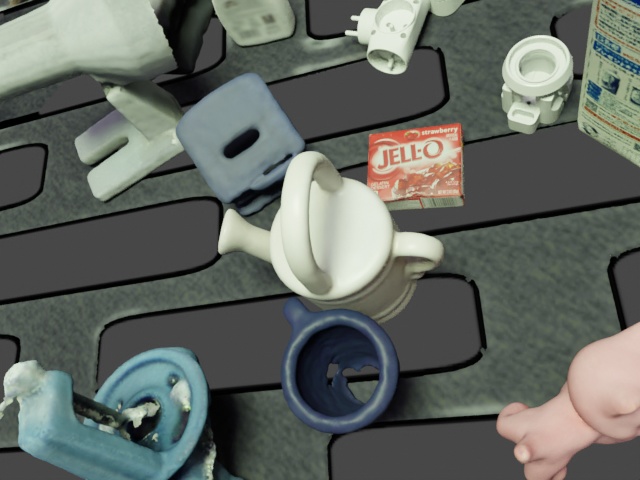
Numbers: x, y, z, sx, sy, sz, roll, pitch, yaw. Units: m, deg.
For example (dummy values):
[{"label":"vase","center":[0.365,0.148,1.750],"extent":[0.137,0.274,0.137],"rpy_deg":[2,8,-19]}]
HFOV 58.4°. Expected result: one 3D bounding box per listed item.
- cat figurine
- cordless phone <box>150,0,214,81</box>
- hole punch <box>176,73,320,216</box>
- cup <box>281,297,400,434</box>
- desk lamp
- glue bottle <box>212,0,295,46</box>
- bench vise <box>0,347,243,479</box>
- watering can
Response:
[{"label":"cat figurine","center":[0.183,0.114,0.389],"extent":[0.128,0.118,0.067],"rpy_deg":[-36,63,5]},{"label":"cordless phone","center":[-0.207,-0.280,0.635],"extent":[0.094,0.185,0.147],"rpy_deg":[2,72,21]},{"label":"hole punch","center":[-0.071,-0.095,0.572],"extent":[0.108,0.091,0.101],"rpy_deg":[-35,63,5]},{"label":"cup","center":[0.018,0.101,0.466],"extent":[0.091,0.095,0.117],"rpy_deg":[-42,63,1]},{"label":"desk lamp","center":[-0.219,-0.161,0.580],"extent":[0.203,0.214,0.117],"rpy_deg":[-33,63,6]},{"label":"glue bottle","center":[-0.090,-0.273,0.597],"extent":[0.078,0.173,0.037],"rpy_deg":[-4,70,19]},{"label":"bench vise","center":[-0.125,0.161,0.425],"extent":[0.121,0.220,0.207],"rpy_deg":[-43,63,1]},{"label":"watering can","center":[0.004,0.004,0.451],"extent":[0.172,0.194,0.101],"rpy_deg":[-19,66,13]}]
